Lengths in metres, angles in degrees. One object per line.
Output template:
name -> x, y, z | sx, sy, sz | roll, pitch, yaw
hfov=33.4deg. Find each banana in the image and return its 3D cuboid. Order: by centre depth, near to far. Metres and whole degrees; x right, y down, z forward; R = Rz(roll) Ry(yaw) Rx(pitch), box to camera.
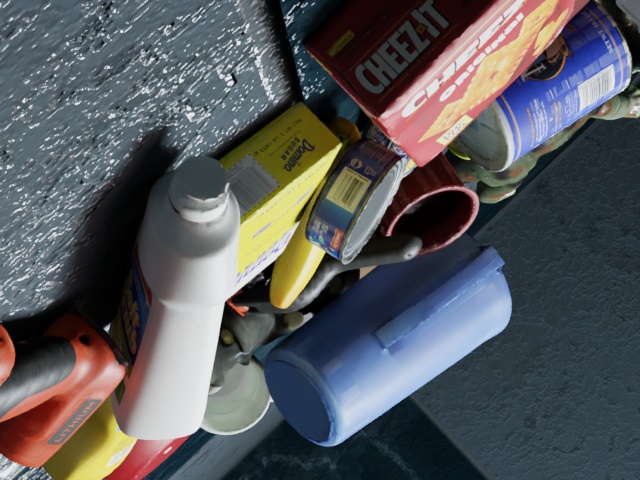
banana -> -0.003, -0.028, 0.814 | 0.069, 0.037, 0.198 | -49, 165, -41

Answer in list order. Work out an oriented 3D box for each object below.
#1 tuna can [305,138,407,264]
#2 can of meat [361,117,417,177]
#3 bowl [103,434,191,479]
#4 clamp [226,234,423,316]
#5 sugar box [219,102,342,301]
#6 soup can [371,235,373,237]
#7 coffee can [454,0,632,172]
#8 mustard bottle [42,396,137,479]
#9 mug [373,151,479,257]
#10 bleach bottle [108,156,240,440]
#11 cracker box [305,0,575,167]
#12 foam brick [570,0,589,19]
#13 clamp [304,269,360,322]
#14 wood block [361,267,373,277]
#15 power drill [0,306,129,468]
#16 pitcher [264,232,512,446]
tuna can -> 0.025, -0.028, 0.747 | 0.086, 0.034, 0.086 | -55, 168, -18
can of meat -> 0.081, -0.102, 0.856 | 0.102, 0.057, 0.084 | -41, 172, -15
bowl -> -0.178, 0.202, 1.114 | 0.162, 0.055, 0.162 | -43, 171, -8
clamp -> -0.006, 0.001, 0.906 | 0.171, 0.120, 0.039 | -26, 134, 9
sugar box -> -0.050, -0.013, 0.725 | 0.093, 0.048, 0.176 | -40, 169, -25
soup can -> 0.074, -0.030, 1.118 | 0.069, 0.068, 0.102 | -48, 169, 27
coffee can -> 0.184, -0.138, 0.933 | 0.140, 0.103, 0.103 | -33, 168, -14
mustard bottle -> -0.150, 0.120, 0.855 | 0.192, 0.058, 0.096 | -50, 169, 34
mug -> 0.082, -0.036, 0.985 | 0.093, 0.081, 0.117 | -2, 138, -32
bleach bottle -> -0.088, 0.030, 0.650 | 0.068, 0.102, 0.251 | -1, 147, -15
cracker box -> 0.090, -0.136, 0.688 | 0.164, 0.072, 0.213 | -45, 170, 6
foam brick -> 0.200, -0.218, 0.862 | 0.053, 0.051, 0.078 | -44, 171, -8
clamp -> -0.014, 0.087, 1.141 | 0.210, 0.164, 0.036 | -52, -146, 7
wood block -> 0.060, 0.032, 1.261 | 0.205, 0.091, 0.090 | -39, 171, -28
power drill -> -0.198, 0.106, 0.583 | 0.184, 0.057, 0.187 | -46, 171, 12
pitcher -> 0.069, 0.090, 1.040 | 0.242, 0.145, 0.149 | -33, 130, -32
